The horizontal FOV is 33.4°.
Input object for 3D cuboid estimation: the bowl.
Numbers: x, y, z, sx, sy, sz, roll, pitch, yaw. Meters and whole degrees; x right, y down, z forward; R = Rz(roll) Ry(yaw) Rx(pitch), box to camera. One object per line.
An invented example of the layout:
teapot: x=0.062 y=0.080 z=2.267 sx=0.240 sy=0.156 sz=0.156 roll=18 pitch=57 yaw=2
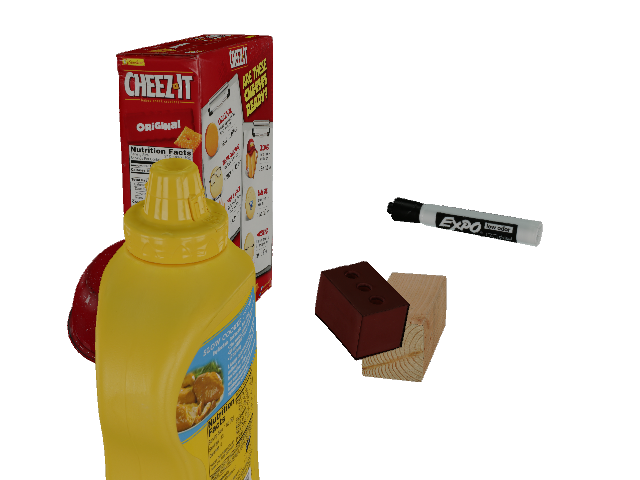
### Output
bowl: x=-0.170 y=0.045 z=1.013 sx=0.162 sy=0.055 sz=0.162 roll=-8 pitch=41 yaw=7

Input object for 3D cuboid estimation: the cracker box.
cracker box: x=-0.091 y=-0.044 z=0.816 sx=0.072 sy=0.214 sz=0.164 roll=4 pitch=16 yaw=14

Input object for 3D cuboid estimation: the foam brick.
foam brick: x=0.037 y=0.063 z=0.979 sx=0.052 sy=0.051 sz=0.078 roll=-13 pitch=37 yaw=-28

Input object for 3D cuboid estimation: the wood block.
wood block: x=0.129 y=0.125 z=1.601 sx=0.091 sy=0.090 sz=0.205 roll=4 pitch=19 yaw=15

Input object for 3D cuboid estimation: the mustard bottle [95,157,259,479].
mustard bottle: x=-0.058 y=0.057 z=0.449 sx=0.058 sy=0.192 sz=0.096 roll=11 pitch=28 yaw=18

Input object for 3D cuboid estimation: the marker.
marker: x=0.108 y=-0.015 z=0.816 sx=0.121 sy=0.020 sz=0.020 roll=11 pitch=5 yaw=24
